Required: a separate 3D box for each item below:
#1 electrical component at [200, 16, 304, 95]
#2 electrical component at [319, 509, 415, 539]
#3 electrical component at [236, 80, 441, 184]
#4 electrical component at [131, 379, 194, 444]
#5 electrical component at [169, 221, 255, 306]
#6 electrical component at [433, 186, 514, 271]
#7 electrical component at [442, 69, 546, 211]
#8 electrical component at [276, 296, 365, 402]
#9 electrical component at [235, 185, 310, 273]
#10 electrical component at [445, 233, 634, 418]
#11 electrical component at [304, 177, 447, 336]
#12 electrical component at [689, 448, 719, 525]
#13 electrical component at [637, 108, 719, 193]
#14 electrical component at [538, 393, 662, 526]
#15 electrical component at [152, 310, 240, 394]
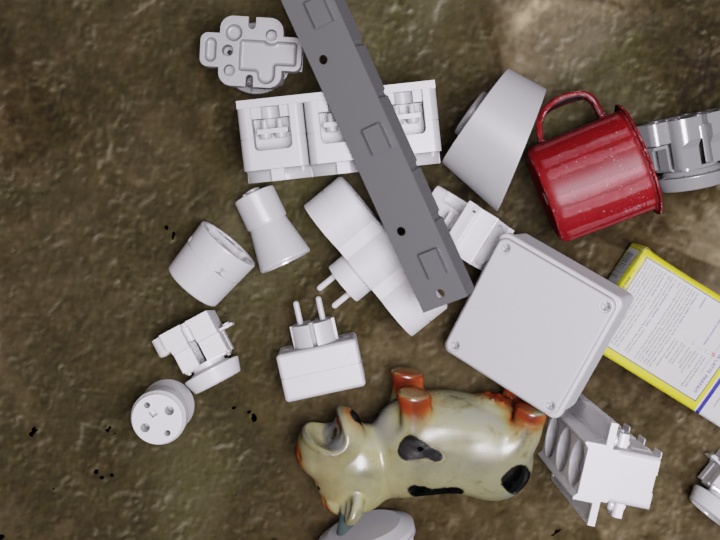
[{"bbox_3d":[-0.084,-0.170,0.855,0.078,0.057,0.058,3,95,-1],"label":"electrical component"},{"bbox_3d":[0.009,0.233,0.881,0.080,0.080,0.051,-14,100,1],"label":"electrical component"},{"bbox_3d":[-0.015,-0.107,0.845,0.150,0.089,0.061,-6,95,0],"label":"electrical component"},{"bbox_3d":[-0.161,0.116,0.880,0.045,0.055,0.045,0,95,-1],"label":"electrical component"},{"bbox_3d":[-0.121,-0.004,0.872,0.055,0.055,0.047,41,97,-4],"label":"electrical component"},{"bbox_3d":[0.081,-0.033,0.861,0.064,0.081,0.042,33,93,26],"label":"electrical component"},{"bbox_3d":[0.111,-0.105,0.843,0.064,0.099,0.099,36,94,3],"label":"electrical component"},{"bbox_3d":[-0.036,0.061,0.881,0.066,0.047,0.076,-12,94,0],"label":"electrical component"},{"bbox_3d":[-0.074,-0.035,0.876,0.044,0.044,0.065,-25,90,2],"label":"electrical component"},{"bbox_3d":[0.141,0.041,0.849,0.109,0.056,0.108,32,107,21],"label":"electrical component"},{"bbox_3d":[0.000,0.000,0.870,0.074,0.052,0.138,-39,98,5],"label":"electrical component"},{"bbox_3d":[0.309,0.182,0.895,0.066,0.048,0.055,41,86,-4],"label":"electrical component"},{"bbox_3d":[0.263,-0.095,0.863,0.078,0.058,0.057,-15,99,-19],"label":"electrical component"},{"bbox_3d":[0.189,0.148,0.852,0.063,0.121,0.078,12,95,-4],"label":"electrical component"},{"bbox_3d":[-0.129,0.068,0.882,0.066,0.048,0.055,-28,87,2],"label":"electrical component"}]
